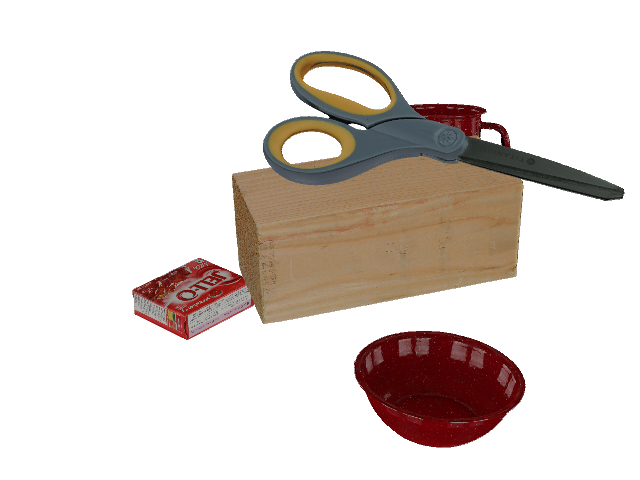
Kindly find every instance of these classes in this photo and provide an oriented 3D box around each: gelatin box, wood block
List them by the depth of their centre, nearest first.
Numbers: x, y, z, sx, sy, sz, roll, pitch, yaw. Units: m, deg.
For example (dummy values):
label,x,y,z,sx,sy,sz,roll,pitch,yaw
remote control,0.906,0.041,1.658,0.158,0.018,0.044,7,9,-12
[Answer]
label,x,y,z,sx,sy,sz,roll,pitch,yaw
wood block,0.042,-0.011,0.836,0.206,0.090,0.091,-10,31,-13
gelatin box,-0.117,0.052,0.990,0.073,0.030,0.089,21,34,36

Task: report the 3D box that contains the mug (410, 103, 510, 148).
label,x,y,z,sx,sy,sz,roll,pitch,yaw
mug,0.128,-0.088,1.050,0.117,0.081,0.093,2,14,10

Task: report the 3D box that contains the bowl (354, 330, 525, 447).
label,x,y,z,sx,sy,sz,roll,pitch,yaw
bowl,0.111,0.149,1.018,0.162,0.055,0.162,3,25,-1

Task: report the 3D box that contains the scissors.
label,x,y,z,sx,sy,sz,roll,pitch,yaw
scissors,0.052,-0.042,0.580,0.202,0.096,0.016,34,-19,26
